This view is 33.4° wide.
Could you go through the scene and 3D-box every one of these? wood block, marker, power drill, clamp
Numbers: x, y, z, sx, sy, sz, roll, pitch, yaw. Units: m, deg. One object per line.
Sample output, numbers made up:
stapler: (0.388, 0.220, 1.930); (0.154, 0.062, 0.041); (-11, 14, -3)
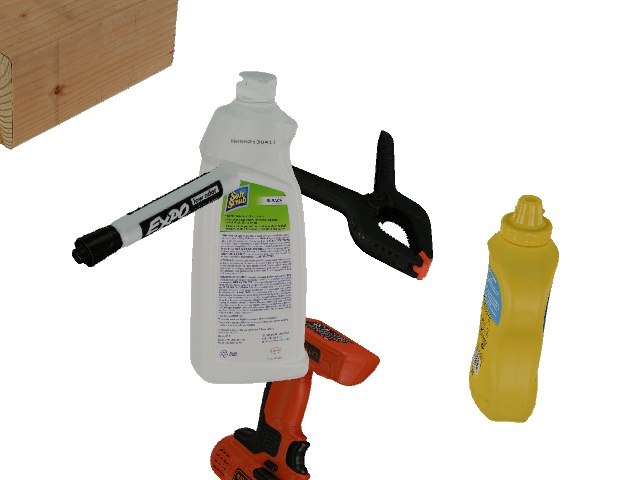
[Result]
wood block: (-0.227, -0.174, 0.946); (0.090, 0.091, 0.205); (29, 42, 20)
marker: (-0.100, -0.016, 0.655); (0.120, 0.020, 0.020); (-31, 19, -34)
power drill: (-0.015, 0.176, 0.969); (0.057, 0.188, 0.185); (13, 12, -46)
clamp: (0.050, -0.037, 1.198); (0.164, 0.210, 0.036); (-13, -37, -23)

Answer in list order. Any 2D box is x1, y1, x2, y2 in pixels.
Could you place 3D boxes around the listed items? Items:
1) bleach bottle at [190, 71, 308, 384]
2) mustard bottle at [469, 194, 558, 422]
bleach bottle: (-0.051, -0.010, 0.864); (0.102, 0.251, 0.068); (-2, 21, -21)
mustard bottle: (0.163, 0.051, 0.897); (0.058, 0.192, 0.096); (4, 28, 2)
